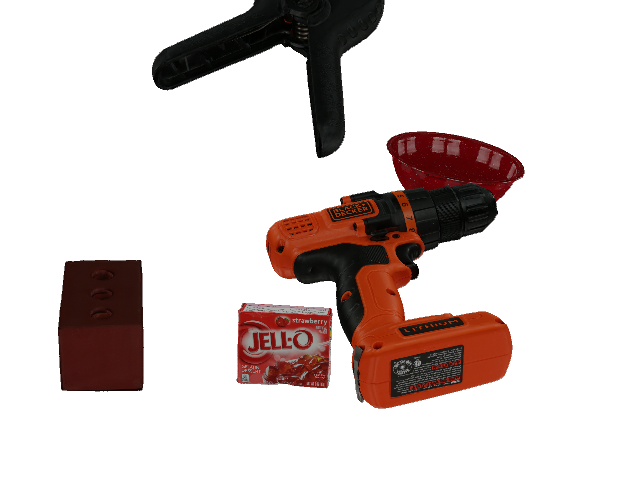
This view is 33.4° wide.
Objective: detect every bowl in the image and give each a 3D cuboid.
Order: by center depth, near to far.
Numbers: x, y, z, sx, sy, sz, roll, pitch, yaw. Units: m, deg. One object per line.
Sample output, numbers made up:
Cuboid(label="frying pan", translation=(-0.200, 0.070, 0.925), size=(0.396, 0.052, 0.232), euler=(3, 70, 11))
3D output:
Cuboid(label="bowl", translation=(0.152, -0.075, 1.242), size=(0.162, 0.055, 0.162), euler=(8, 24, -4))

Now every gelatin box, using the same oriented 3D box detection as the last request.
Cuboid(label="gelatin box", translation=(-0.034, 0.100, 1.016), size=(0.089, 0.073, 0.030), euler=(3, 13, 4))

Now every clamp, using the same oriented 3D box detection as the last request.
Cuboid(label="clamp", translation=(-0.005, -0.123, 0.641), size=(0.120, 0.171, 0.039), euler=(35, -26, 11))

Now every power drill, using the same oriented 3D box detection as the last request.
Cuboid(label="power drill", translation=(0.067, 0.029, 0.771), size=(0.184, 0.057, 0.188), euler=(-14, 37, -9))

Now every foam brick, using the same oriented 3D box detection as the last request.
Cuboid(label="foam brick", translation=(-0.142, 0.055, 0.696), size=(0.053, 0.051, 0.078), euler=(0, 31, -11))
